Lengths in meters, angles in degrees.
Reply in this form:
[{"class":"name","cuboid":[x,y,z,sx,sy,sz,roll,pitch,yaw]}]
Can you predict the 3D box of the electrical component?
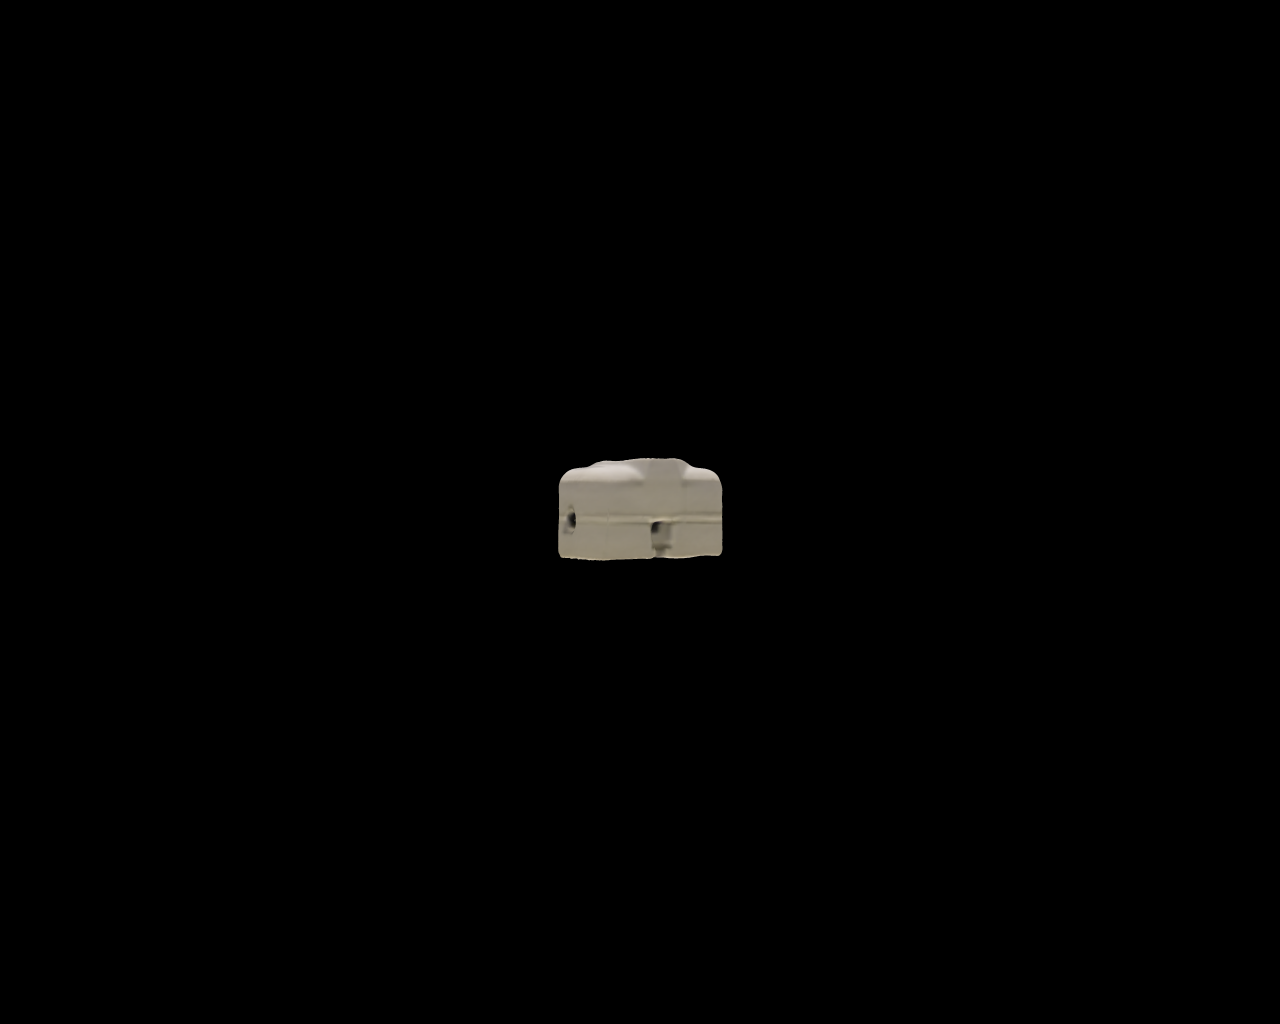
[{"class":"electrical component","cuboid":[0.001,-0.003,0.650,0.095,0.059,0.053,0,0,-28]}]
